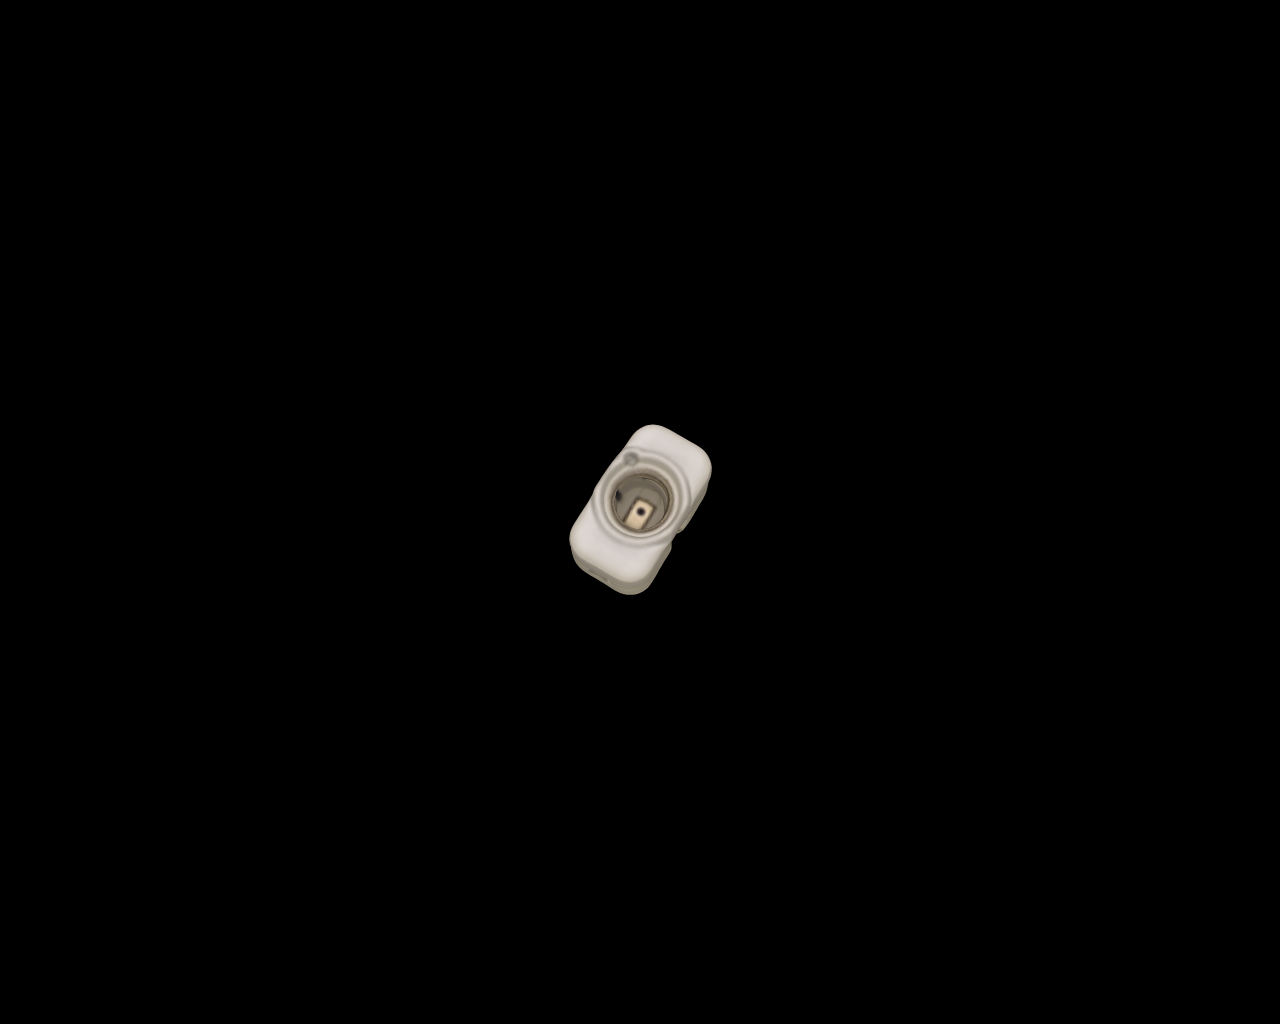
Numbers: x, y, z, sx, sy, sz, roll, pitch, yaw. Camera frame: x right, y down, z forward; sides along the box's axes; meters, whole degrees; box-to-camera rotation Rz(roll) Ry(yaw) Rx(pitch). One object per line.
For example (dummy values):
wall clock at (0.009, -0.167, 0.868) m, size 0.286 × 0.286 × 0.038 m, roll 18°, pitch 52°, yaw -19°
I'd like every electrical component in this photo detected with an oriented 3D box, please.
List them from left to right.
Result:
electrical component at (0.001, -0.003, 0.650) m, size 0.054 × 0.095 × 0.059 m, roll 31°, pitch -11°, yaw 7°
